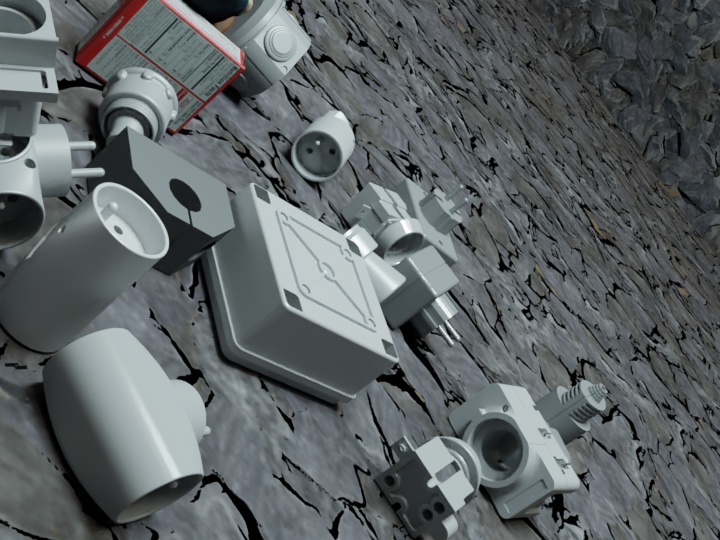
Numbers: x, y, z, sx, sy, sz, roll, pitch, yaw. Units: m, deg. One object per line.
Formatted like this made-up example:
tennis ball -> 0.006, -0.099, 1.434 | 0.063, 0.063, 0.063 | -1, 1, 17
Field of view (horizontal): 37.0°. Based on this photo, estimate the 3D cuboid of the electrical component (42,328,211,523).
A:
electrical component -> -0.098, 0.070, 0.500 | 0.077, 0.043, 0.079 | 59, 23, 18

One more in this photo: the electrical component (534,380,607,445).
electrical component -> 0.169, 0.119, 0.888 | 0.043, 0.081, 0.043 | 41, 24, -23

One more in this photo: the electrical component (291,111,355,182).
electrical component -> -0.027, -0.107, 0.910 | 0.043, 0.043, 0.081 | 48, 22, -9

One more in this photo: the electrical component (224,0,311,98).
electrical component -> -0.084, -0.182, 0.871 | 0.051, 0.080, 0.080 | 48, 22, -25

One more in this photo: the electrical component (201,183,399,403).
electrical component -> -0.040, 0.016, 0.679 | 0.109, 0.056, 0.108 | 29, 31, -42

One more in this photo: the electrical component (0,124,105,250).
electrical component -> -0.168, -0.054, 0.533 | 0.079, 0.044, 0.077 | -6, 54, -29

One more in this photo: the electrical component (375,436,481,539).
electrical component -> 0.047, 0.133, 0.682 | 0.066, 0.048, 0.055 | 56, 30, 11

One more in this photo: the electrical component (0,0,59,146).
electrical component -> -0.202, -0.095, 0.474 | 0.121, 0.063, 0.078 | 0, 49, -26

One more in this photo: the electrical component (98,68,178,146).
electrical component -> -0.142, -0.093, 0.670 | 0.048, 0.048, 0.062 | 41, 31, -24

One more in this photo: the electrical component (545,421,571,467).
electrical component -> 0.138, 0.137, 0.851 | 0.043, 0.043, 0.062 | 28, 31, -45

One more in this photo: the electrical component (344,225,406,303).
electrical component -> 0.000, 0.000, 0.796 | 0.055, 0.045, 0.045 | 50, 22, -1

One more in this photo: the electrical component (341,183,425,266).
electrical component -> 0.022, -0.037, 0.895 | 0.066, 0.048, 0.055 | 16, 33, -55

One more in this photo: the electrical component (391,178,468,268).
electrical component -> 0.064, -0.046, 0.948 | 0.047, 0.076, 0.083 | 35, 27, -35

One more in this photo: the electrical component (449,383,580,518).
electrical component -> 0.112, 0.134, 0.798 | 0.056, 0.050, 0.089 | 16, 40, -55

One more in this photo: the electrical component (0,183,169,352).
electrical component -> -0.129, -0.009, 0.518 | 0.043, 0.077, 0.079 | 44, 23, -16

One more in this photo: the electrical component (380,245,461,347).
electrical component -> 0.053, 0.028, 0.852 | 0.076, 0.047, 0.066 | 53, 22, 5
